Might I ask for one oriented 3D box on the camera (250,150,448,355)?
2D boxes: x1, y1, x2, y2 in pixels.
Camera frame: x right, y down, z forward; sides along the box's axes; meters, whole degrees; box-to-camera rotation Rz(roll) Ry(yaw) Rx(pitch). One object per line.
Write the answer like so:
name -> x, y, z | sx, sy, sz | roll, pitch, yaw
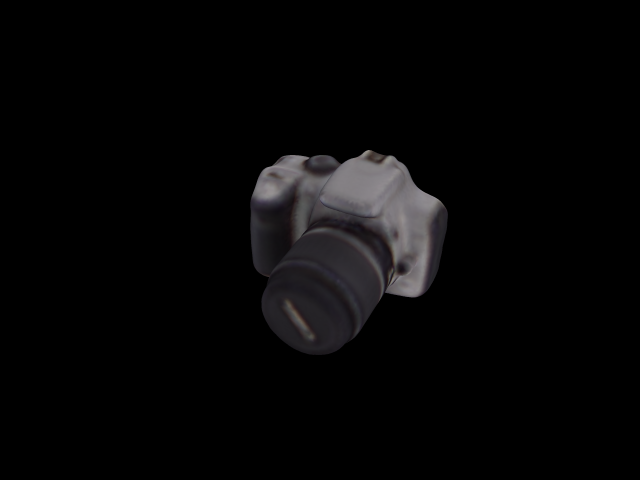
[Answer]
camera -> 0.004, 0.001, 0.400 | 0.142, 0.101, 0.137 | 17, 41, 21
